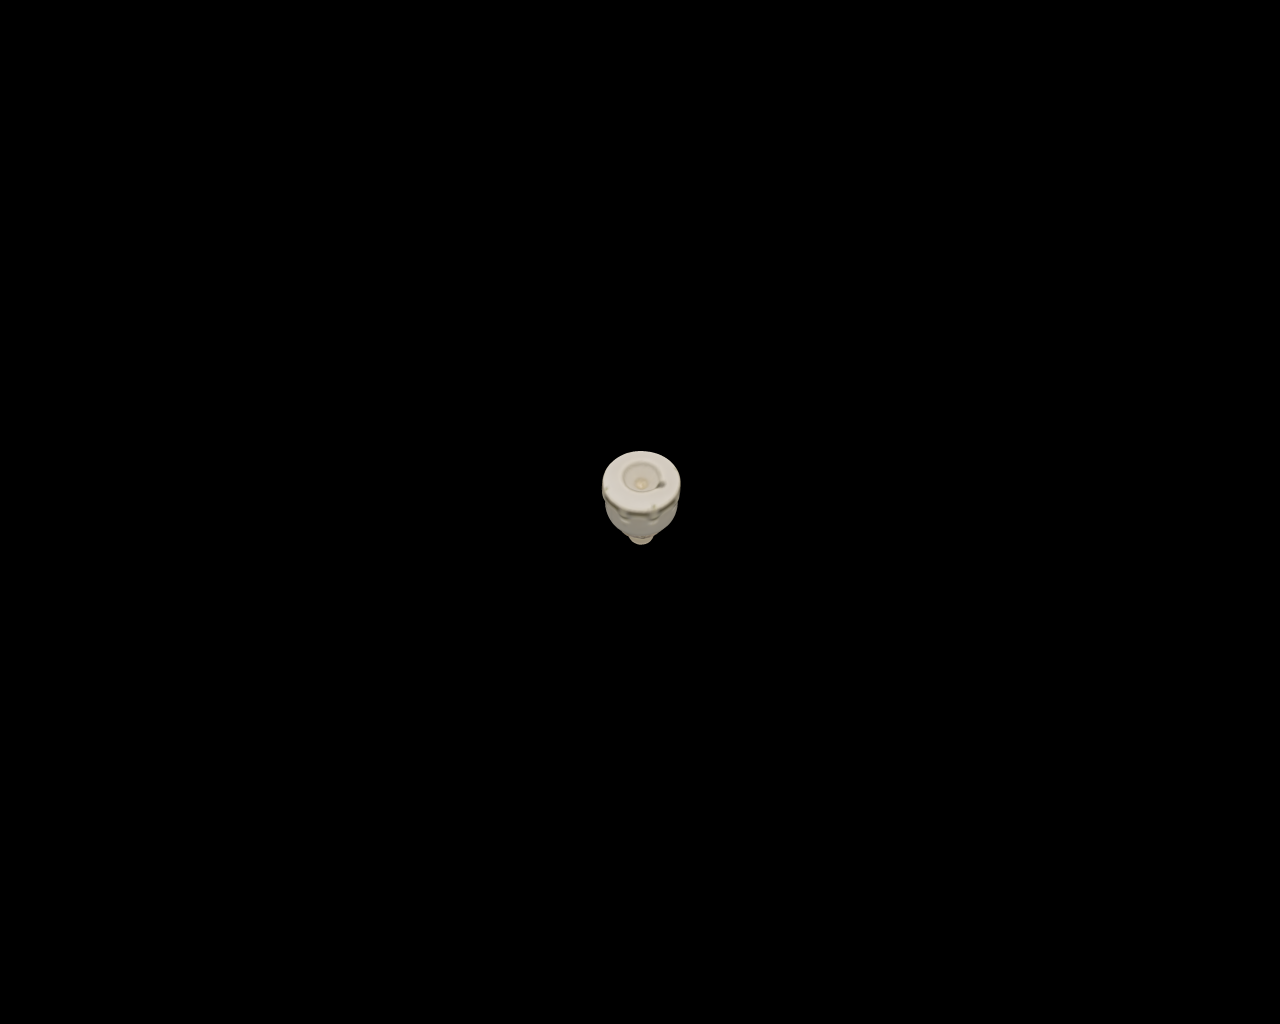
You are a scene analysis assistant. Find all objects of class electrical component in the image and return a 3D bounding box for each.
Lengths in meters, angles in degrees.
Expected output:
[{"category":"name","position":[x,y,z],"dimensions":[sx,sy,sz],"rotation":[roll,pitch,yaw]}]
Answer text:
[{"category":"electrical component","position":[0.001,-0.003,0.650],"dimensions":[0.048,0.048,0.062],"rotation":[0,-37,0]}]
